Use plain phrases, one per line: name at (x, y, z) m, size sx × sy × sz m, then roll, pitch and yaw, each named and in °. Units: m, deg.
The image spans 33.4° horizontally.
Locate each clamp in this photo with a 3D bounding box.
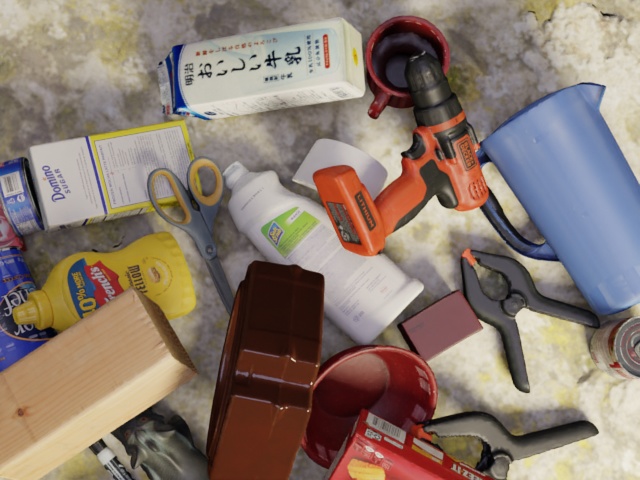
clamp at (0.214, 0.084, 1.197) m, size 0.171 × 0.039 × 0.120 m, roll 39°, pitch 80°, yaw 10°
clamp at (0.200, 0.237, 1.166) m, size 0.210 × 0.036 × 0.164 m, roll 31°, pitch 81°, yaw -11°

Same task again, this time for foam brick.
foam brick at (0.133, 0.096, 1.187) m, size 0.078 × 0.051 × 0.053 m, roll -30°, pitch 85°, yaw -3°

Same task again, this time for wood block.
wood block at (-0.240, 0.147, 1.072) m, size 0.206 × 0.090 × 0.091 m, roll -33°, pitch 69°, yaw 0°

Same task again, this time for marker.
marker at (-0.221, 0.259, 1.181) m, size 0.020 × 0.020 × 0.121 m, roll -40°, pitch 86°, yaw -5°

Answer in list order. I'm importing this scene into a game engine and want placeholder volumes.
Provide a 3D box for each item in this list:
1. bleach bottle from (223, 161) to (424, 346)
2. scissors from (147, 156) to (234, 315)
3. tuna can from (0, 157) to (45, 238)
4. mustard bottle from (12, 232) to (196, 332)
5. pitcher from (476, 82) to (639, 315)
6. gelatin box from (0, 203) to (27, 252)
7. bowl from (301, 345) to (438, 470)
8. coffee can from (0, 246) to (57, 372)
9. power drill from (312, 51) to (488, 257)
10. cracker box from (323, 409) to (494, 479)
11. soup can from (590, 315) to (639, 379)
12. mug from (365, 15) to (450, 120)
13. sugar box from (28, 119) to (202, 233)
bleach bottle at (-0.008, 0.001, 1.193) m, size 0.251 × 0.068 × 0.102 m, roll 44°, pitch 84°, yaw 7°
scissors at (-0.115, -0.007, 1.190) m, size 0.096 × 0.016 × 0.201 m, roll -43°, pitch 111°, yaw -19°
tuna can at (-0.330, -0.048, 1.182) m, size 0.033 × 0.086 × 0.086 m, roll -17°, pitch 84°, yaw -5°
mustard bottle at (-0.234, 0.057, 1.145) m, size 0.191 × 0.058 × 0.096 m, roll -15°, pitch 83°, yaw -31°
pitcher at (0.282, -0.039, 1.177) m, size 0.144 × 0.149 × 0.243 m, roll -30°, pitch 88°, yaw -19°
gelatin box at (-0.386, -0.006, 1.204) m, size 0.089 × 0.030 × 0.073 m, roll -23°, pitch 85°, yaw -3°
bowl at (0.044, 0.171, 1.155) m, size 0.162 × 0.055 × 0.162 m, roll -8°, pitch 118°, yaw -16°
coffee can at (-0.346, 0.091, 1.157) m, size 0.103 × 0.103 × 0.140 m, roll -25°, pitch 84°, yaw -4°
power drill at (0.085, -0.083, 1.123) m, size 0.187 × 0.057 × 0.184 m, roll -33°, pitch 110°, yaw -24°
cracker box at (0.065, 0.311, 1.118) m, size 0.164 × 0.072 × 0.214 m, roll 28°, pitch 106°, yaw 3°
soup can at (0.339, 0.118, 1.162) m, size 0.068 × 0.102 × 0.068 m, roll 0°, pitch 83°, yaw -1°
mug at (0.089, -0.186, 1.205) m, size 0.093 × 0.081 × 0.117 m, roll 29°, pitch 84°, yaw 2°
sugar box at (-0.226, -0.072, 1.182) m, size 0.176 × 0.048 × 0.093 m, roll -12°, pitch 83°, yaw -19°
